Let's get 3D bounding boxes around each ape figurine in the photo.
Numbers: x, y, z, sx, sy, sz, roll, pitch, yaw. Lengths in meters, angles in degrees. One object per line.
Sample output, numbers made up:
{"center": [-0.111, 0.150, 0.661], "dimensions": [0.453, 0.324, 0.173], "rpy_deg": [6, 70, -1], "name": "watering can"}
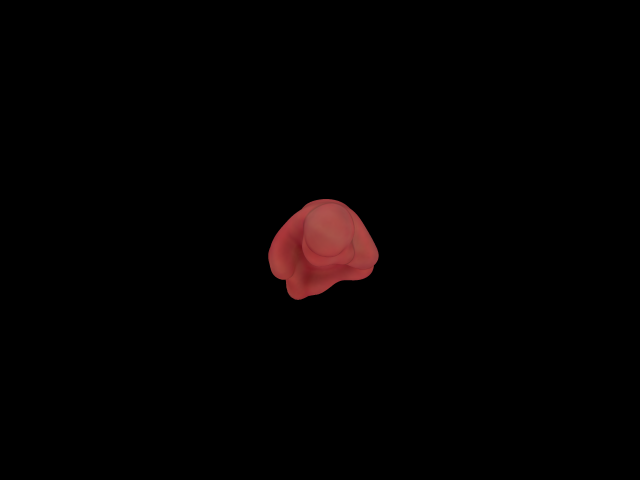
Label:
{"center": [0.004, 0.001, 0.400], "dimensions": [0.077, 0.092, 0.076], "rpy_deg": [17, 75, 5], "name": "ape figurine"}
